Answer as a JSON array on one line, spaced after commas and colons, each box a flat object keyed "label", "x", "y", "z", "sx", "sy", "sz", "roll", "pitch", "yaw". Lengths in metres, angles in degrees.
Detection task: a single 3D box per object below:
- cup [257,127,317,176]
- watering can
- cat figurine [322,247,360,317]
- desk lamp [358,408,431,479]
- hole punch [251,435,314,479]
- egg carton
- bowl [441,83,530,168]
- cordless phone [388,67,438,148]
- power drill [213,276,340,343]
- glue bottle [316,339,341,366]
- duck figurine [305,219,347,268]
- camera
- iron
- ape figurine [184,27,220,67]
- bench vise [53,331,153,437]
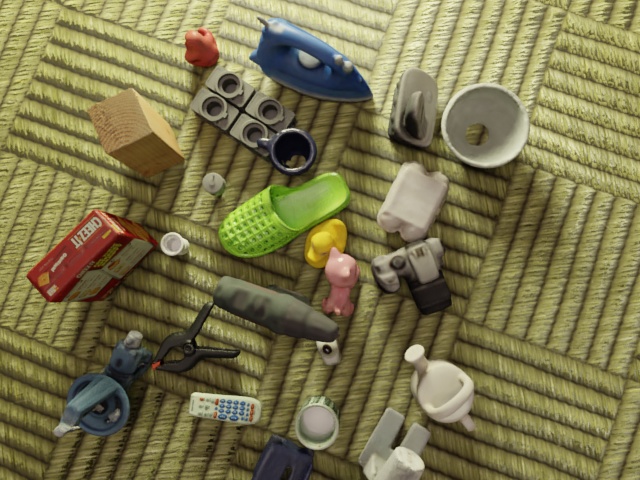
[{"label": "cup", "x": -0.063, "y": -0.166, "z": 1.116, "sx": 0.117, "sy": 0.095, "sz": 0.092, "roll": 16, "pitch": 85, "yaw": 3}, {"label": "watering can", "x": 0.215, "y": 0.267, "z": 1.018, "sx": 0.173, "sy": 0.194, "sz": 0.101, "roll": 30, "pitch": 86, "yaw": 5}, {"label": "cat figurine", "x": 0.039, "y": 0.081, "z": 1.079, "sx": 0.067, "sy": 0.118, "sz": 0.128, "roll": 7, "pitch": 85, "yaw": 3}, {"label": "desk lamp", "x": 0.114, "y": 0.420, "z": 0.997, "sx": 0.118, "sy": 0.213, "sz": 0.203, "roll": 28, "pitch": 86, "yaw": 5}, {"label": "hole punch", "x": -0.069, "y": 0.430, "z": 1.063, "sx": 0.101, "sy": 0.091, "sz": 0.109, "roll": 25, "pitch": 86, "yaw": 4}, {"label": "egg carton", "x": 0.182, "y": -0.073, "z": 1.113, "sx": 0.107, "sy": 0.069, "sz": 0.150, "roll": 26, "pitch": 86, "yaw": 4}, {"label": "bowl", "x": 0.317, "y": -0.215, "z": 1.119, "sx": 0.167, "sy": 0.075, "sz": 0.167, "roll": 0, "pitch": 85, "yaw": 2}, {"label": "cordless phone", "x": 0.183, "y": -0.261, "z": 1.072, "sx": 0.094, "sy": 0.185, "sz": 0.148, "roll": 5, "pitch": 85, "yaw": 3}, {"label": "power drill", "x": -0.071, "y": 0.126, "z": 1.033, "sx": 0.229, "sy": 0.208, "sz": 0.076, "roll": 18, "pitch": 86, "yaw": 4}, {"label": "glue bottle", "x": 0.015, "y": 0.195, "z": 1.041, "sx": 0.037, "sy": 0.173, "sz": 0.078, "roll": -20, "pitch": 84, "yaw": 0}, {"label": "duck figurine", "x": 0.010, "y": 0.004, "z": 1.103, "sx": 0.077, "sy": 0.086, "sz": 0.104, "roll": 35, "pitch": 87, "yaw": 5}, {"label": "camera", "x": 0.183, "y": 0.076, "z": 1.083, "sx": 0.143, "sy": 0.101, "sz": 0.137, "roll": -22, "pitch": 84, "yaw": 0}, {"label": "iron", "x": -0.010, "y": -0.354, "z": 1.109, "sx": 0.258, "sy": 0.141, "sz": 0.119, "roll": 25, "pitch": 86, "yaw": 4}, {"label": "ape figurine", "x": -0.243, "y": -0.390, "z": 1.144, "sx": 0.078, "sy": 0.092, "sz": 0.076, "roll": -43, "pitch": 85, "yaw": -2}, {"label": "bench vise", "x": -0.397, "y": 0.261, "z": 1.025, "sx": 0.121, "sy": 0.220, "sz": 0.207, "roll": 8, "pitch": 85, "yaw": 3}]
